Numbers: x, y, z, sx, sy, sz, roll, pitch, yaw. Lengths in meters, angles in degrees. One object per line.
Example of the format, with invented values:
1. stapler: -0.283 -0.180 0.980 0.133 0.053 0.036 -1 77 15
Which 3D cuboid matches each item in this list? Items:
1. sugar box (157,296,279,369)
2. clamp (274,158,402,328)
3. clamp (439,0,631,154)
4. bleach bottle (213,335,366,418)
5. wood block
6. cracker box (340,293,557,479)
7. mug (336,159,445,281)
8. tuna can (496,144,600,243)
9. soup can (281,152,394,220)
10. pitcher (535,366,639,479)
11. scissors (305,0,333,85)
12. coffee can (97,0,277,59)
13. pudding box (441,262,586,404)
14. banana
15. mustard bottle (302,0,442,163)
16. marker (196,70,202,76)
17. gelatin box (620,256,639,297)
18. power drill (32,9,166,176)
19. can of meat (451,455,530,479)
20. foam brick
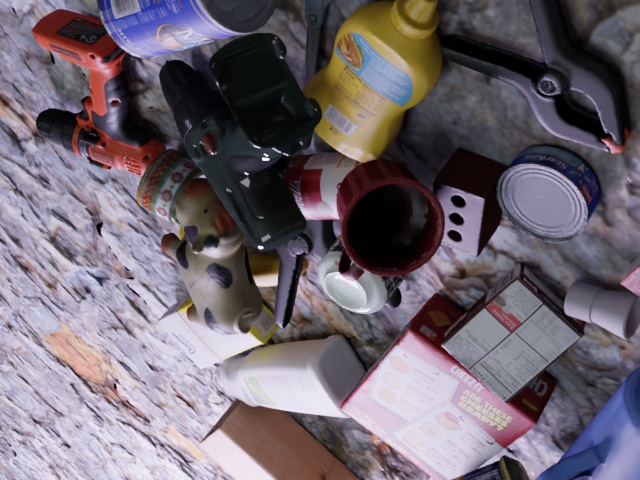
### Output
1. sugar box: -0.133 0.107 1.383 0.093 0.048 0.177 50 146 -11
2. clamp: -0.008 0.001 1.158 0.165 0.036 0.210 -6 115 29
3. clamp: 0.179 -0.133 0.863 0.171 0.039 0.120 51 145 -13
4. bleach bottle: -0.054 0.172 1.365 0.251 0.068 0.102 -5 123 47
5. wood block: -0.055 0.311 1.483 0.206 0.090 0.090 43 144 -2
6. cracker box: 0.137 0.173 1.187 0.164 0.072 0.214 37 142 3
7. mug: 0.053 -0.015 0.972 0.093 0.081 0.117 27 106 -16
8. tuna can: 0.201 -0.041 0.940 0.086 0.033 0.086 24 140 22
9. soup can: 0.021 -0.053 1.062 0.102 0.068 0.068 1 128 40
10. pitcher: 0.296 0.228 1.044 0.145 0.149 0.243 31 139 14
11. scissors: 0.012 -0.205 0.958 0.096 0.016 0.202 17 137 29
12. coffee can: -0.123 -0.229 0.981 0.141 0.102 0.102 -4 125 44
13. pudding box: 0.189 0.093 1.048 0.090 0.039 0.114 42 117 -3
14. banana: -0.099 0.021 1.269 0.198 0.037 0.069 20 139 25
15. mustard bottle: 0.054 -0.152 0.938 0.096 0.058 0.192 42 144 4
16. marker: -0.105 -0.131 1.135 0.020 0.020 0.121 -16 115 49
17. gelatin box: 0.313 0.029 0.915 0.073 0.030 0.089 36 144 6
18. power drill: -0.265 -0.166 1.213 0.185 0.057 0.188 19 141 23
19. can of meat: 0.185 0.283 1.181 0.084 0.057 0.102 -26 155 16
20. foam brick: 0.138 -0.034 0.990 0.053 0.051 0.078 23 140 23
